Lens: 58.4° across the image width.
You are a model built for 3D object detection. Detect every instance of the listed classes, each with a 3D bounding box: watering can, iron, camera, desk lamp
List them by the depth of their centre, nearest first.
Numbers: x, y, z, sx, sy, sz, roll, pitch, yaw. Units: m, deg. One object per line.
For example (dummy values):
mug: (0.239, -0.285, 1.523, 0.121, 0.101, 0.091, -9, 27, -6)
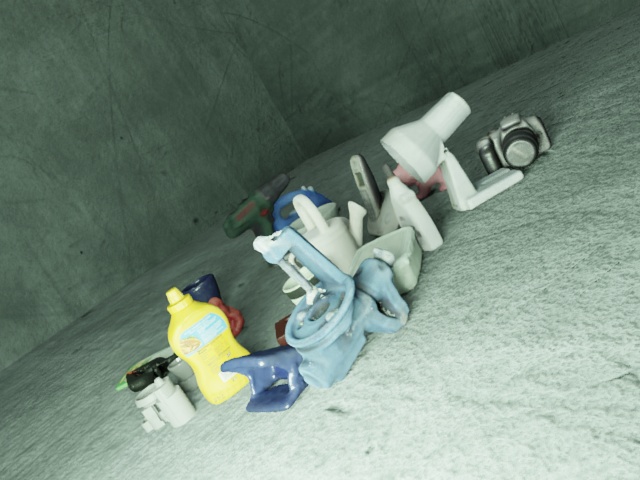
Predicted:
watering can: (0.013, -0.008, 1.102, 0.173, 0.194, 0.100, -38, 15, -32)
desk lamp: (0.250, -0.164, 1.118, 0.203, 0.214, 0.118, -30, 13, 1)
camera: (0.393, -0.197, 1.181, 0.143, 0.101, 0.137, -24, 14, 26)
iron: (-0.065, -0.087, 1.719, 0.259, 0.141, 0.118, -37, 14, -26)

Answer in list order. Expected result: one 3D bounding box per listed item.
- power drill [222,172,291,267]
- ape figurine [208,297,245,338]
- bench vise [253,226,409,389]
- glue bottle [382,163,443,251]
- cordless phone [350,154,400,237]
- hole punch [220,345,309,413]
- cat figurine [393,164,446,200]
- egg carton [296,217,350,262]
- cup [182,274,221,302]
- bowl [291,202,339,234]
power drill: (-0.137, -0.043, 1.557, 0.229, 0.208, 0.075, -31, 13, 0)
ape figurine: (-0.200, 0.160, 1.175, 0.077, 0.092, 0.076, -29, 13, 7)
bench vise: (0.009, 0.060, 0.781, 0.121, 0.220, 0.208, -20, 16, 40)
glue bottle: (0.156, -0.061, 1.025, 0.037, 0.173, 0.078, -34, 13, -17)
cordless phone: (0.126, -0.100, 1.220, 0.094, 0.185, 0.147, -35, 13, -20)
hole punch: (-0.069, 0.178, 0.802, 0.108, 0.091, 0.101, -19, 17, 43)
cat figurine: (0.238, -0.162, 1.365, 0.127, 0.118, 0.067, -23, 15, 31)
egg carton: (0.012, 0.005, 1.345, 0.107, 0.069, 0.151, -16, 19, 48)
cup: (-0.293, 0.152, 1.418, 0.118, 0.095, 0.091, -31, 13, -4)
bowl: (-0.012, -0.028, 1.519, 0.167, 0.075, 0.167, -29, 12, 7)
